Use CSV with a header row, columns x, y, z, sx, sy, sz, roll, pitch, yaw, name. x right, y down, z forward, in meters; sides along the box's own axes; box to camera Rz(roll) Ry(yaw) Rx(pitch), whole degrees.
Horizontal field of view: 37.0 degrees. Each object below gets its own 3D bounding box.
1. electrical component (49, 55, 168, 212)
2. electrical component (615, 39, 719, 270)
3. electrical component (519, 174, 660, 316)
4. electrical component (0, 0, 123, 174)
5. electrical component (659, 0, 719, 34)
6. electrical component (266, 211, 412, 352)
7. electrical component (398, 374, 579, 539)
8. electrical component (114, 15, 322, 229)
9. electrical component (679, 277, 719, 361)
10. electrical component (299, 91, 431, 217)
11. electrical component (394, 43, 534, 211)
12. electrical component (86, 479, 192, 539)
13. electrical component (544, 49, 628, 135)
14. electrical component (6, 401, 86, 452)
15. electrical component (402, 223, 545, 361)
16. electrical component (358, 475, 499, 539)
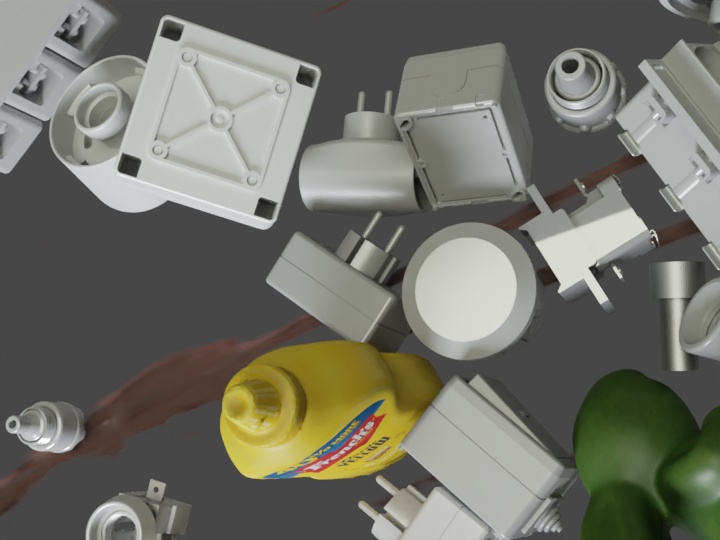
x,y,z,sx,sy,sz,roll,pitch,yaw,name
-0.167,-0.099,0.761,0.099,0.064,0.099,-11,62,22,electrical component
0.201,-0.059,0.588,0.063,0.079,0.121,-49,63,39,electrical component
0.134,-0.018,0.623,0.064,0.042,0.081,-33,70,12,electrical component
-0.258,-0.159,0.797,0.089,0.062,0.150,41,97,23,electrical component
0.215,-0.159,0.584,0.108,0.108,0.060,11,91,23,electrical component
0.000,0.000,0.668,0.083,0.047,0.075,34,93,28,electrical component
0.082,0.107,0.609,0.096,0.062,0.061,40,96,23,electrical component
-0.092,-0.093,0.695,0.109,0.056,0.108,17,86,-10,electrical component
0.210,0.037,0.572,0.065,0.044,0.044,26,91,-10,electrical component
0.007,-0.076,0.684,0.077,0.043,0.079,2,81,22,electrical component
0.066,-0.082,0.642,0.062,0.096,0.061,-5,50,21,electrical component
-0.143,0.169,0.692,0.048,0.055,0.066,11,84,24,electrical component
0.129,-0.110,0.631,0.048,0.062,0.048,-4,79,21,electrical component
-0.216,0.106,0.730,0.035,0.061,0.035,-4,79,21,electrical component
0.069,0.015,0.638,0.080,0.051,0.080,-4,79,21,electrical component
0.033,0.152,0.629,0.077,0.047,0.065,36,95,24,electrical component
